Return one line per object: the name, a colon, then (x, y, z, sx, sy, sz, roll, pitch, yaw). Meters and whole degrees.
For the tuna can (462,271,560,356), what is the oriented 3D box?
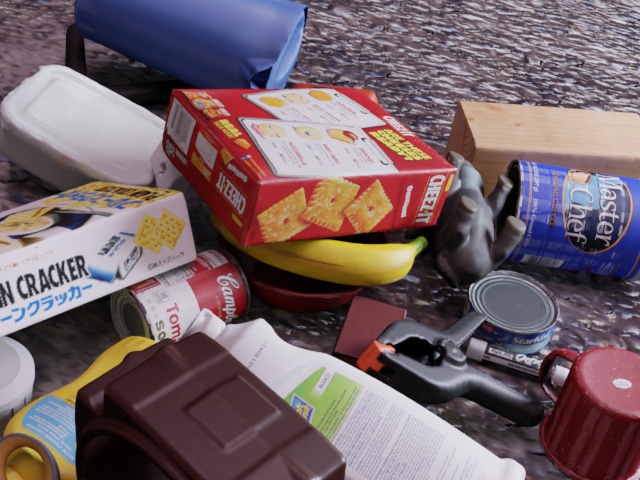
tuna can: (0.177, 0.069, 0.994, 0.086, 0.034, 0.086, 6, 38, -5)

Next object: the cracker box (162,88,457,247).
cracker box: (-0.012, -0.071, 0.962, 0.213, 0.072, 0.164, -5, 37, -35)

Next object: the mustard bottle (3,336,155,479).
mustard bottle: (-0.176, 0.148, 0.795, 0.096, 0.058, 0.191, 30, 42, 25)

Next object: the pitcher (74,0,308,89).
pitcher: (-0.141, -0.242, 1.198, 0.243, 0.149, 0.145, 21, 75, 2)

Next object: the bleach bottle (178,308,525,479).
bleach bottle: (0.016, 0.127, 0.733, 0.251, 0.068, 0.102, 37, 52, -4)

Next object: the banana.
banana: (-0.003, 0.009, 0.939, 0.198, 0.037, 0.069, 10, 22, -1)

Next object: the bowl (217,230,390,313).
bowl: (-0.018, 0.018, 0.996, 0.162, 0.055, 0.162, 6, 39, -5)

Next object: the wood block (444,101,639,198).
wood block: (0.248, -0.084, 1.155, 0.206, 0.091, 0.090, 3, 39, -10)

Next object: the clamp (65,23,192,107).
clamp: (-0.263, -0.165, 1.178, 0.165, 0.036, 0.209, 33, 45, 13)

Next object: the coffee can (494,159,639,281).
coffee can: (0.254, -0.020, 1.067, 0.140, 0.103, 0.102, 9, 38, -2)

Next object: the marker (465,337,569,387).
marker: (0.190, 0.114, 0.952, 0.121, 0.020, 0.020, 17, 39, 9)

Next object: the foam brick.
foam brick: (0.039, 0.095, 0.915, 0.051, 0.053, 0.078, 15, 38, 6)

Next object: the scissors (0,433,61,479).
scissors: (-0.167, 0.204, 0.709, 0.202, 0.016, 0.096, 30, 71, 9)

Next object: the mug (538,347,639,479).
mug: (0.229, 0.136, 0.884, 0.093, 0.081, 0.117, -18, 47, -31)

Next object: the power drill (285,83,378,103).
power drill: (0.012, -0.096, 1.131, 0.184, 0.057, 0.187, 8, 37, 8)

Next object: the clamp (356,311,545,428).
clamp: (0.109, 0.108, 0.873, 0.171, 0.039, 0.120, -1, 40, -42)

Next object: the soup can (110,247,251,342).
soup can: (-0.120, 0.054, 0.918, 0.102, 0.068, 0.069, -23, 49, -34)
